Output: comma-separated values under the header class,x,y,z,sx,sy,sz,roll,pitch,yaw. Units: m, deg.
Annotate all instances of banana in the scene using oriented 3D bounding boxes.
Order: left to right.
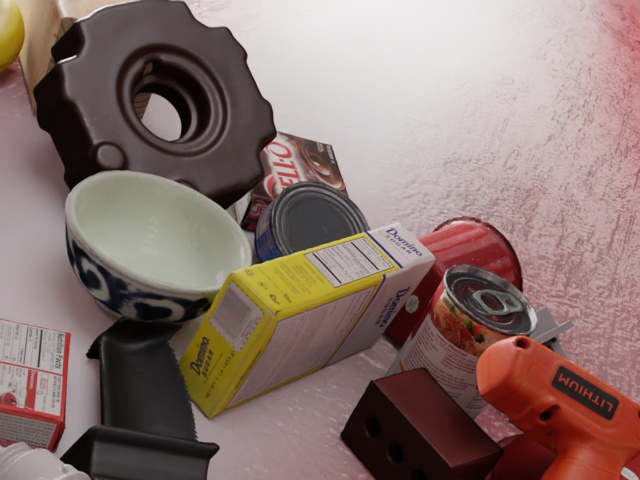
class,x,y,z,sx,sy,sz,roll,pitch,yaw
banana,-0.283,-0.146,0.823,0.069,0.037,0.197,37,36,-2

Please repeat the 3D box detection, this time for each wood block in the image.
class,x,y,z,sx,sy,sz,roll,pitch,yaw
wood block,-0.204,-0.190,0.911,0.090,0.091,0.206,8,34,-30

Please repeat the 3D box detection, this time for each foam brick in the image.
class,x,y,z,sx,sy,sz,roll,pitch,yaw
foam brick,0.062,0.127,0.661,0.051,0.053,0.078,-7,43,-45

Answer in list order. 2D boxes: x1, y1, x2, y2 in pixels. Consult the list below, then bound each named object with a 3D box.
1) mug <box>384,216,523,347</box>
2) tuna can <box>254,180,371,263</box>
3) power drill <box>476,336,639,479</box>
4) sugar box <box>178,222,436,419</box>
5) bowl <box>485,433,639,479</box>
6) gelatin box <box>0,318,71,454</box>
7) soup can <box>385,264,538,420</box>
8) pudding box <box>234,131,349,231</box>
class,x,y,z,sx,sy,sz,roll,pitch,yaw
mug,0.081,0.033,0.802,0.117,0.093,0.081,17,23,39
tuna can,-0.005,0.001,0.792,0.086,0.034,0.086,15,57,-25
power drill,0.100,0.149,0.583,0.184,0.057,0.187,32,56,-10
sugar box,-0.006,0.047,0.690,0.048,0.093,0.175,45,33,19
bowl,0.187,0.169,0.693,0.162,0.055,0.162,20,30,-12
gelatin box,-0.180,0.074,0.571,0.089,0.030,0.073,15,30,-20
soup can,0.091,0.077,0.713,0.068,0.102,0.068,20,30,-12
pudding box,-0.027,-0.046,0.877,0.090,0.039,0.113,14,32,-22
